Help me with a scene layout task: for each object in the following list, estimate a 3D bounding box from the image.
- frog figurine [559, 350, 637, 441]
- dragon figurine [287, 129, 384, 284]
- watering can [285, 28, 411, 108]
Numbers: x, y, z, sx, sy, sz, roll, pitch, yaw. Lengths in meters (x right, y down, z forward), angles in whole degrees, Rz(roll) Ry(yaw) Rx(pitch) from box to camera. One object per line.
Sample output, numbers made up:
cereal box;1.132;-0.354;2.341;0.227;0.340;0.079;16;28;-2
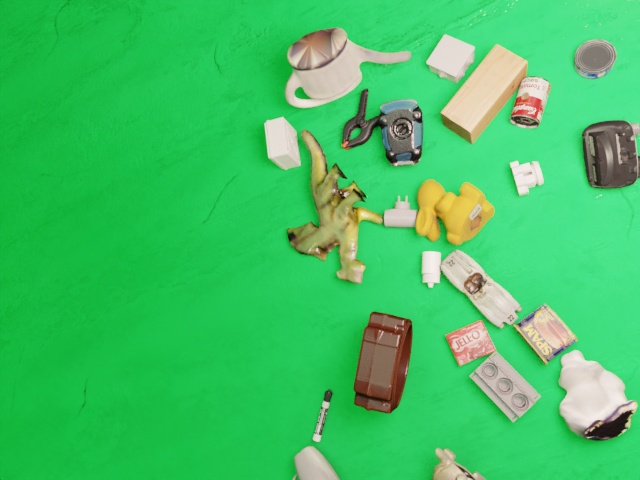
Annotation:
frog figurine;0.539;0.313;1.038;0.136;0.121;0.163;-47;32;14
dragon figurine;0.004;-0.066;1.308;0.240;0.121;0.416;-44;66;15
watering can;0.058;-0.452;1.312;0.347;0.221;0.106;-25;66;7
